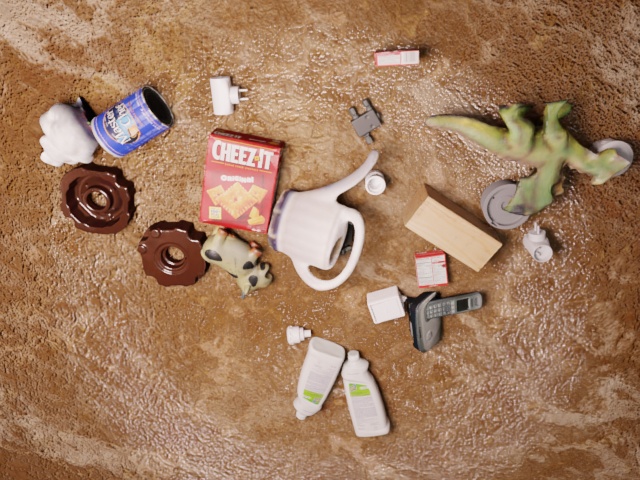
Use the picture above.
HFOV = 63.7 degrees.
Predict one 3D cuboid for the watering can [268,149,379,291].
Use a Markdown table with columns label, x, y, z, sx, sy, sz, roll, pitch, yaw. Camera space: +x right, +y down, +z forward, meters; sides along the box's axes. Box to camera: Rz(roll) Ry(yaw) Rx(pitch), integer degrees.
| label | x | y | z | sx | sy | sz | roll | pitch | yaw |
| --- | --- | --- | --- | --- | --- | --- | --- | --- | --- |
| watering can | 0.004 | -0.059 | 1.162 | 0.225 | 0.105 | 0.343 | 19 | 105 | 17 |

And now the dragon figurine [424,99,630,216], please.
| label | x | y | z | sx | sy | sz | roll | pitch | yaw |
| --- | --- | --- | --- | --- | --- | --- | --- | --- | --- |
| dragon figurine | 0.432 | -0.167 | 1.084 | 0.410 | 0.123 | 0.241 | -6 | 100 | 4 |

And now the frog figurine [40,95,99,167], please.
| label | x | y | z | sx | sy | sz | roll | pitch | yaw |
| --- | --- | --- | --- | --- | --- | --- | --- | --- | --- |
| frog figurine | -0.564 | -0.224 | 1.141 | 0.159 | 0.125 | 0.135 | -34 | 127 | 4 |
